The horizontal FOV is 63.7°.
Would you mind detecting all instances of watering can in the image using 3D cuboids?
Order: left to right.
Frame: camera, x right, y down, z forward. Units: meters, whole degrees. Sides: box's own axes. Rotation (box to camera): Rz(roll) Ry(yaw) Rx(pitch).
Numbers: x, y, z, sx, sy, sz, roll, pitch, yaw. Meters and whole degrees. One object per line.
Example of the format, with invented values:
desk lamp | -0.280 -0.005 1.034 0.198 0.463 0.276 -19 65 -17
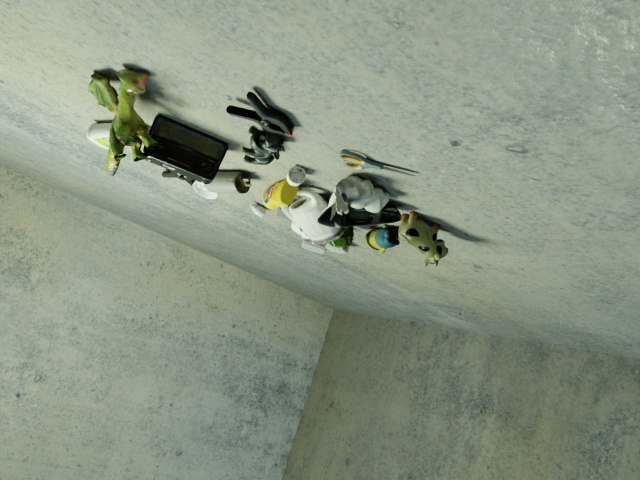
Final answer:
watering can | 0.005 -0.086 1.718 0.346 0.106 0.221 -3 130 48

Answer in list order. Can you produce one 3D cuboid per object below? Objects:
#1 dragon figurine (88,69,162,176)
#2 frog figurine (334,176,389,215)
dragon figurine | -0.557 -0.334 1.405 0.406 0.242 0.124 -19 -175 46
frog figurine | 0.127 -0.134 1.500 0.160 0.124 0.135 -15 163 -16
